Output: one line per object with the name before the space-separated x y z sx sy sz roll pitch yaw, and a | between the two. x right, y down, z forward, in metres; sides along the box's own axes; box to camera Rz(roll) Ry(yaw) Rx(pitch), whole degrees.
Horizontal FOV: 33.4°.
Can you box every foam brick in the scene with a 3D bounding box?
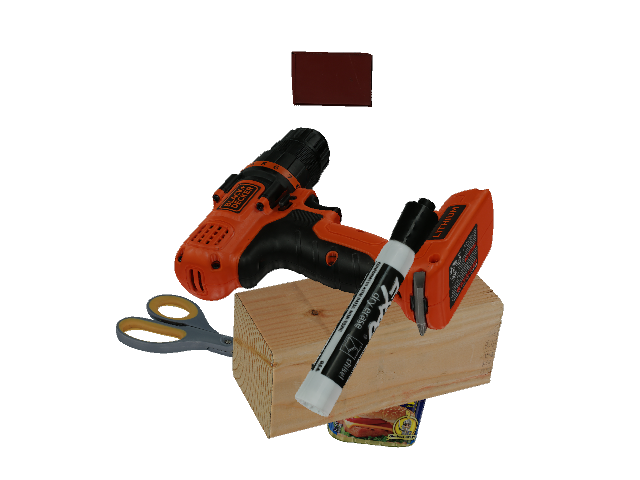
foam brick | 0.011 -0.159 1.050 0.078 0.051 0.053 1 12 -3

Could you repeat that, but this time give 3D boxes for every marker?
marker | 0.025 0.030 0.528 0.020 0.121 0.020 28 -16 9

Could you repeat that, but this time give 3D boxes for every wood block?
wood block | 0.038 0.083 0.899 0.205 0.090 0.091 -10 35 -21

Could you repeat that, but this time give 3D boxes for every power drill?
power drill | 0.018 -0.012 0.729 0.188 0.057 0.184 10 41 25

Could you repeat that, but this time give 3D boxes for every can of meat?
can of meat | 0.061 0.169 1.135 0.102 0.084 0.057 8 21 -9

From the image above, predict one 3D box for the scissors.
scissors | -0.093 0.089 1.026 0.202 0.016 0.096 7 30 2
